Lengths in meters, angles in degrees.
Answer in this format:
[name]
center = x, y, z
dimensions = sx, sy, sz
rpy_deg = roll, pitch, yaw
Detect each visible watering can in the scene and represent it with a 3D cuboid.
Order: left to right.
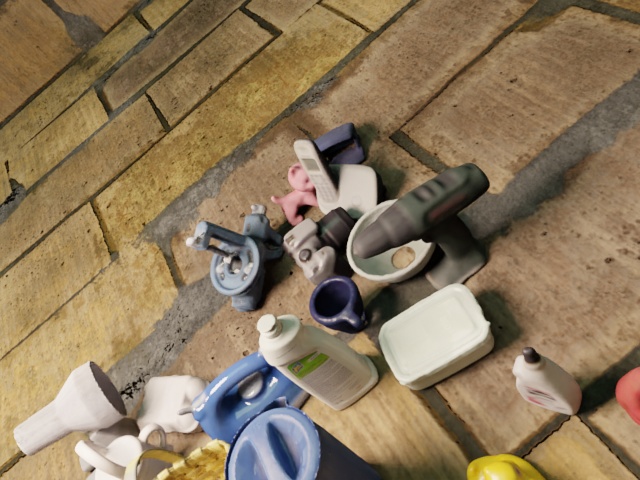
[watering can]
center = -0.328, 0.389, 0.955
dimensions = 0.100, 0.195, 0.173
rpy_deg = -6, 55, 30

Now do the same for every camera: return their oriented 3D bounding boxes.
[camera]
center = 0.010, 0.004, 1.086
dimensions = 0.137, 0.101, 0.142
rpy_deg = -41, 45, 0

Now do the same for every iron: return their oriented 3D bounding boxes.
[iron]
center = -0.109, 0.239, 0.960
dimensions = 0.258, 0.142, 0.118
rpy_deg = -42, 45, 0

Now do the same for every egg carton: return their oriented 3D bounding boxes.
[egg carton]
center = -0.270, 0.307, 1.066
dimensions = 0.150, 0.070, 0.107
rpy_deg = -10, 53, 27

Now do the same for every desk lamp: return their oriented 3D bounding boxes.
[desk lamp]
center = -0.419, 0.341, 1.037
dimensions = 0.203, 0.214, 0.117
rpy_deg = -44, 45, -3

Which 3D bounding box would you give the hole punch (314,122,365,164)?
[hole punch]
center = 0.030, -0.208, 1.239
dimensions = 0.108, 0.091, 0.101
rpy_deg = -25, 47, 16

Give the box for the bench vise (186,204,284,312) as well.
[bench vise]
center = -0.173, 0.009, 1.119
dimensions = 0.121, 0.220, 0.207
rpy_deg = -17, 50, 23

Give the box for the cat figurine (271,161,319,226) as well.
[cat figurine]
center = -0.046, -0.112, 1.198
dimensions = 0.128, 0.118, 0.067
rpy_deg = -41, 45, 1

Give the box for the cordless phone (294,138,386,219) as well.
[cordless phone]
center = 0.035, -0.124, 1.106
dimensions = 0.147, 0.186, 0.094
rpy_deg = 4, 60, 35

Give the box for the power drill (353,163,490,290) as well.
[power drill]
center = 0.180, -0.006, 0.906
dimensions = 0.229, 0.209, 0.075
rpy_deg = -42, 45, 0

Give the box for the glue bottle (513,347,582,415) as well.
[glue bottle]
center = 0.281, 0.173, 0.729
dimensions = 0.077, 0.174, 0.037
rpy_deg = 6, 61, 36

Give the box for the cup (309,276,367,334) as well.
[cup]
center = 0.049, 0.126, 0.973
dimensions = 0.092, 0.095, 0.117
rpy_deg = -47, 45, -5

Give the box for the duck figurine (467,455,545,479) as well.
[duck figurine]
center = 0.232, 0.305, 0.724
dimensions = 0.104, 0.086, 0.077
rpy_deg = 9, 63, 38

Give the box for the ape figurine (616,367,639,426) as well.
[ape figurine]
center = 0.401, 0.184, 0.699
dimensions = 0.075, 0.092, 0.078
rpy_deg = 28, 75, 43

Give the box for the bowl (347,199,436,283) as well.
[bowl]
center = 0.136, 0.013, 1.014
dimensions = 0.167, 0.075, 0.167
rpy_deg = -17, 50, 22
